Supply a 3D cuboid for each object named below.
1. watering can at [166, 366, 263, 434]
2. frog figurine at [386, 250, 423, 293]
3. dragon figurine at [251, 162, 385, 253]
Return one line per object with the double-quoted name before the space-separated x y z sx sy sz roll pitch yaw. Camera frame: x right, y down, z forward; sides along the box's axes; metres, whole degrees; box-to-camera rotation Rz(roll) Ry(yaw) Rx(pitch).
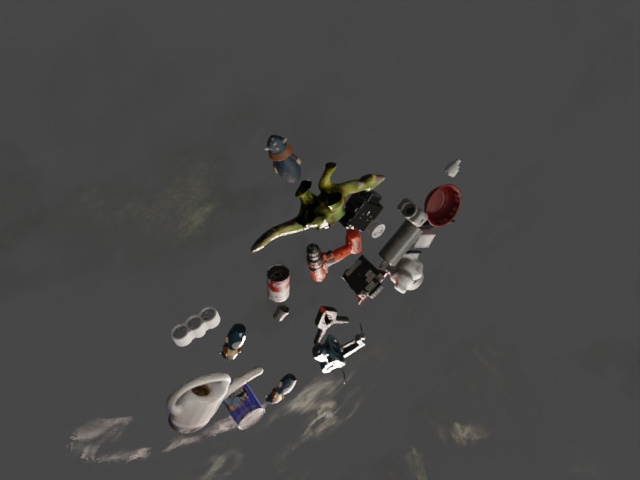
"watering can" -0.351 0.510 1.671 0.347 0.105 0.221 4 125 -48
"frog figurine" 0.317 0.124 1.922 0.137 0.162 0.121 10 160 -13
"dragon figurine" 0.004 -0.073 1.446 0.409 0.124 0.240 -37 155 4
